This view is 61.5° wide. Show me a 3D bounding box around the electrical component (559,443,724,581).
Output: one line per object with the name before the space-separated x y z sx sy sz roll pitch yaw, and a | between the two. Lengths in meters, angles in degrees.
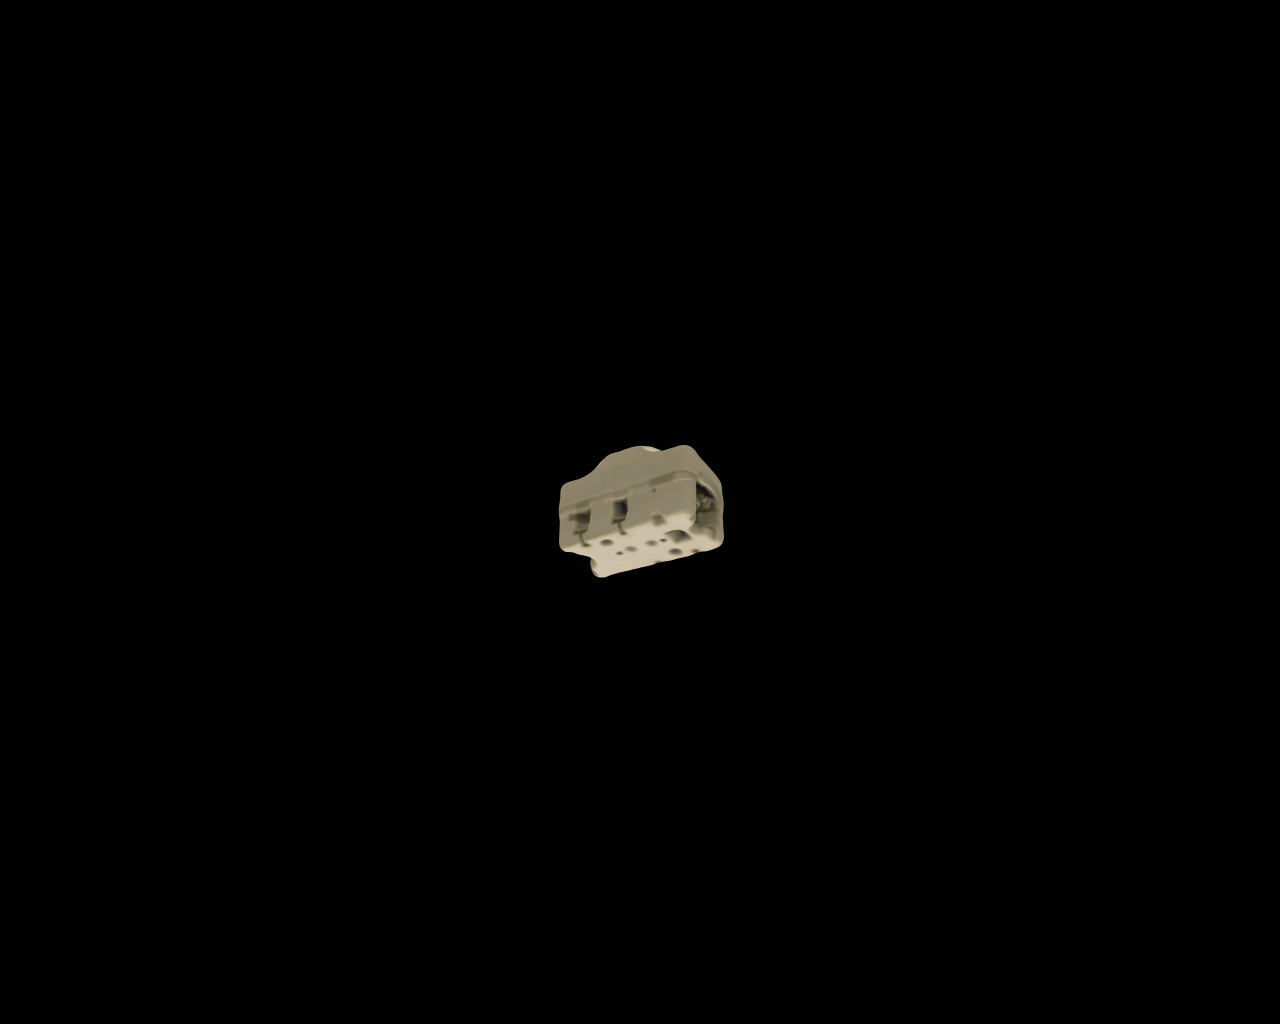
electrical component | 0.001 -0.003 0.650 0.089 0.056 0.050 -17 -36 24
